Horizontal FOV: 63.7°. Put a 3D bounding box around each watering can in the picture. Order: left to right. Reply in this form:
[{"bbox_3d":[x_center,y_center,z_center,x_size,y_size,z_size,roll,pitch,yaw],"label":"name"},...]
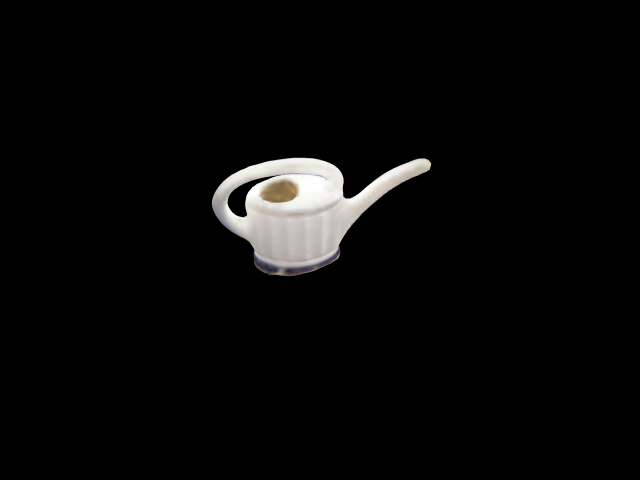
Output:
[{"bbox_3d":[0.003,-0.043,0.850,0.348,0.219,0.106,-4,45,-4],"label":"watering can"}]
